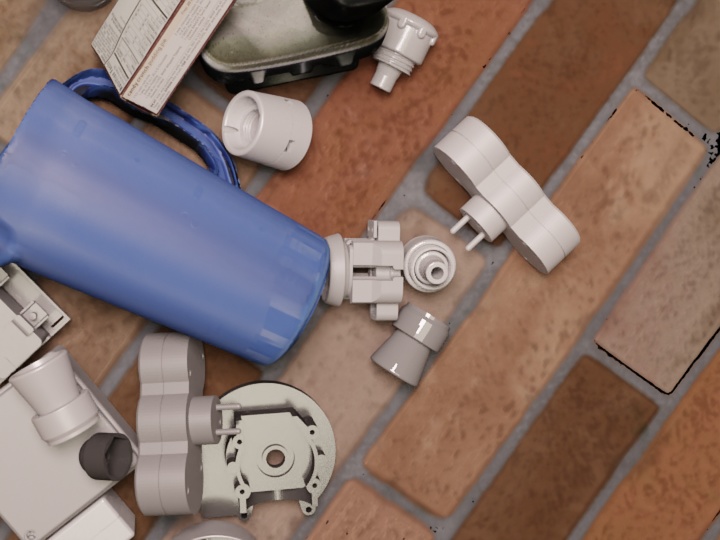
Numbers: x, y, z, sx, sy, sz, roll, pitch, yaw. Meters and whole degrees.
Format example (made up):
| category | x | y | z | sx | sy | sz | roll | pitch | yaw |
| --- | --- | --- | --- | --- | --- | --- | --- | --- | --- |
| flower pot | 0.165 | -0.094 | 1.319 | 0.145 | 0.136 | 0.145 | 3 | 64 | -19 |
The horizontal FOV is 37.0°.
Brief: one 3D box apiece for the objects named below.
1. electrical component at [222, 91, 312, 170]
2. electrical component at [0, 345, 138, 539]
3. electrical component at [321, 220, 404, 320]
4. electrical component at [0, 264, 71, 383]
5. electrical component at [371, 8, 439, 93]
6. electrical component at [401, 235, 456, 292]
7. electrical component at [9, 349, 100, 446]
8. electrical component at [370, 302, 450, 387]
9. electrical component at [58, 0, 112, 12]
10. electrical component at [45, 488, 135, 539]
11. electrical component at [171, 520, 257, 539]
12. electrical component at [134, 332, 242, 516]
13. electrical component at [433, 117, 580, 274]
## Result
| category | x | y | z | sx | sy | sz | roll | pitch | yaw |
| --- | --- | --- | --- | --- | --- | --- | --- | --- | --- |
| electrical component | -0.072 | -0.107 | 0.816 | 0.047 | 0.055 | 0.055 | 9 | 94 | -44 |
| electrical component | -0.239 | 0.132 | 0.816 | 0.109 | 0.056 | 0.108 | -38 | 100 | -5 |
| electrical component | 0.000 | 0.000 | 0.845 | 0.057 | 0.058 | 0.078 | 0 | 95 | -12 |
| electrical component | -0.288 | 0.021 | 0.795 | 0.079 | 0.063 | 0.121 | -43 | 100 | -4 |
| electrical component | 0.029 | -0.170 | 0.843 | 0.048 | 0.048 | 0.062 | 25 | 97 | -11 |
| electrical component | 0.055 | -0.003 | 0.850 | 0.043 | 0.062 | 0.043 | -1 | 100 | -7 |
| electrical component | -0.216 | 0.091 | 0.763 | 0.045 | 0.045 | 0.055 | -27 | 99 | -6 |
| electrical component | 0.041 | 0.059 | 0.863 | 0.045 | 0.045 | 0.055 | 32 | 89 | -10 |
| electrical component | -0.207 | -0.223 | 0.797 | 0.055 | 0.047 | 0.055 | -1 | 95 | -9 |
| electrical component | -0.200 | 0.219 | 0.835 | 0.066 | 0.047 | 0.076 | -38 | 100 | -6 |
| electrical component | -0.114 | 0.246 | 0.842 | 0.099 | 0.064 | 0.099 | -1 | 94 | -9 |
| electrical component | -0.126 | 0.114 | 0.811 | 0.074 | 0.052 | 0.138 | -4 | 73 | 7 |
| electrical component | 0.105 | -0.048 | 0.861 | 0.074 | 0.052 | 0.138 | -43 | 101 | -3 |
